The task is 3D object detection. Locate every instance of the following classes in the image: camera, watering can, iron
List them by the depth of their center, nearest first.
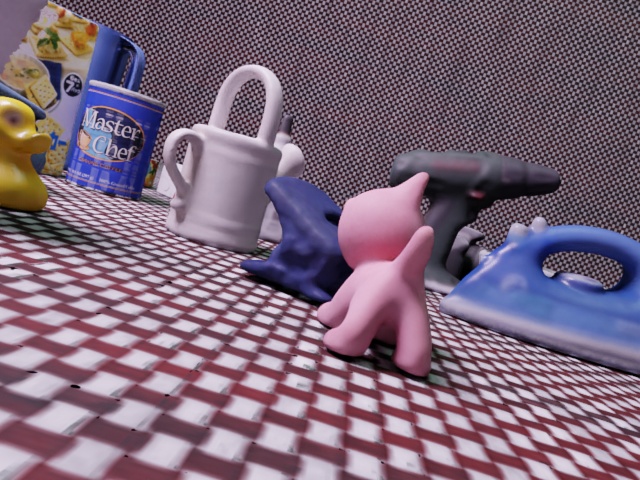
[{"bbox_3d":[0.268,0.045,0.611,0.258,0.141,0.118,16,5,-5],"label":"iron"},{"bbox_3d":[-0.089,-0.092,0.625,0.100,0.194,0.173,18,5,18],"label":"watering can"},{"bbox_3d":[0.252,0.031,0.975,0.136,0.101,0.144,19,5,26],"label":"camera"}]

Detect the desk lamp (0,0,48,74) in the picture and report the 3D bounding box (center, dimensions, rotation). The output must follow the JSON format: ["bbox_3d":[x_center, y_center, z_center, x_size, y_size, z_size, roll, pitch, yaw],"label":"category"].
[{"bbox_3d":[-0.284,-0.138,0.361,0.204,0.213,0.117,13,6,-36],"label":"desk lamp"}]

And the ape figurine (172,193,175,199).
[{"bbox_3d":[-0.144,-0.064,0.730,0.076,0.092,0.078,16,5,-5],"label":"ape figurine"}]

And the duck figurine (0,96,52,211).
[{"bbox_3d":[-0.272,-0.078,0.479,0.104,0.086,0.078,17,5,9],"label":"duck figurine"}]

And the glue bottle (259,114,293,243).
[{"bbox_3d":[-0.064,-0.087,0.784,0.078,0.173,0.037,15,5,-15],"label":"glue bottle"}]

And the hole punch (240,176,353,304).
[{"bbox_3d":[0.005,0.002,0.491,0.100,0.091,0.109,19,5,27],"label":"hole punch"}]

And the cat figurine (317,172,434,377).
[{"bbox_3d":[0.044,0.010,0.371,0.067,0.118,0.127,16,5,-9],"label":"cat figurine"}]

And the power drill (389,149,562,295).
[{"bbox_3d":[0.197,-0.028,0.800,0.229,0.208,0.075,17,5,0],"label":"power drill"}]

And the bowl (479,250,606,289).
[{"bbox_3d":[0.289,0.072,0.776,0.167,0.075,0.167,17,5,-1],"label":"bowl"}]

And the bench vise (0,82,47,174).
[{"bbox_3d":[-0.348,-0.176,0.539,0.121,0.220,0.208,20,6,33],"label":"bench vise"}]
